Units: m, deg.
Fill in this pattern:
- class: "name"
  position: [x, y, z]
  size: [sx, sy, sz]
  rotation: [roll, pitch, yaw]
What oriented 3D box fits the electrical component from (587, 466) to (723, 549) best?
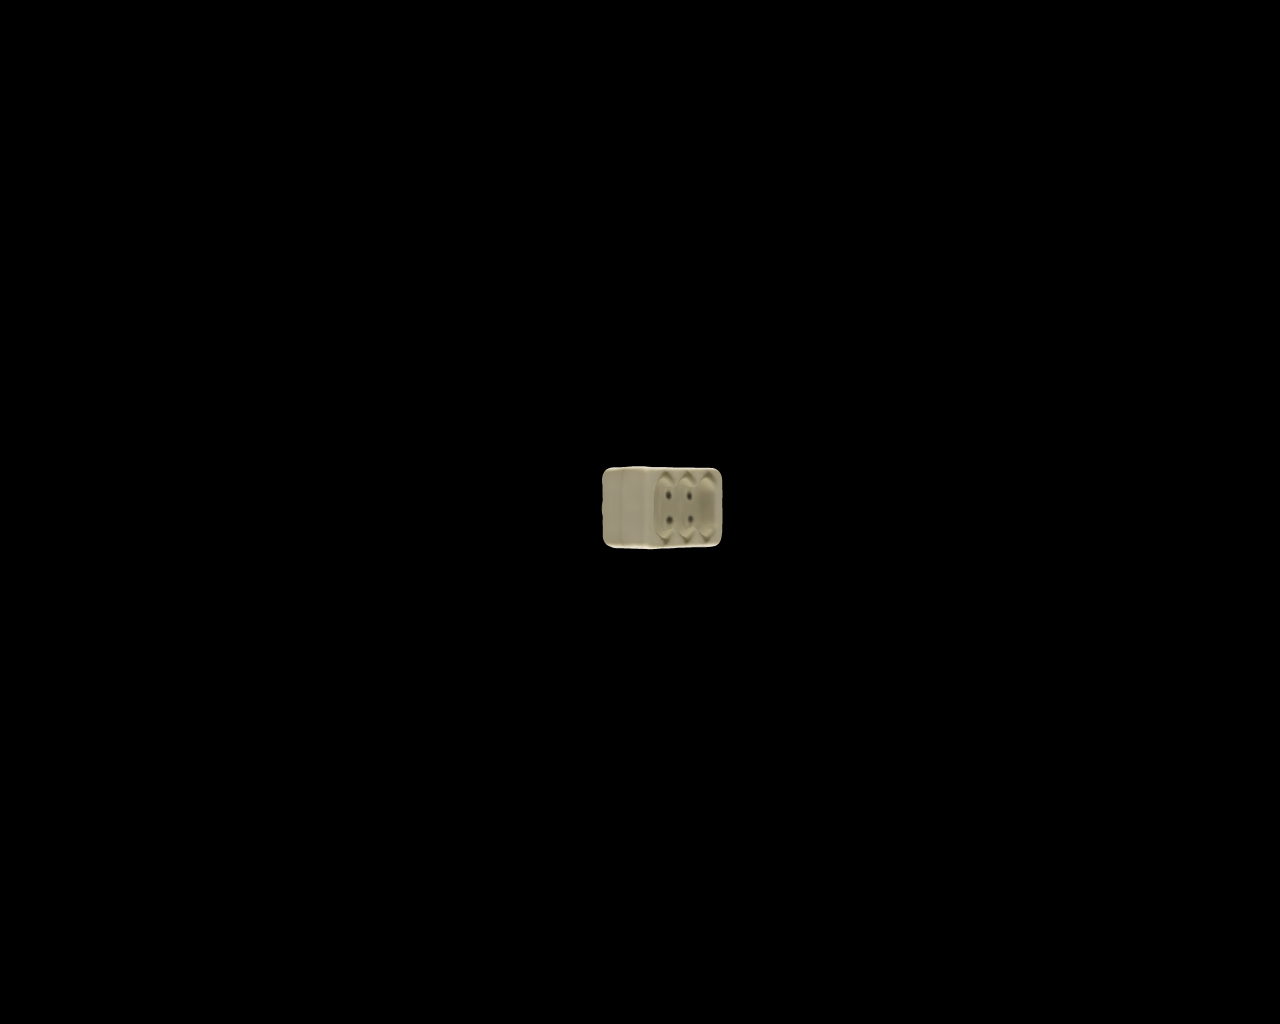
- class: "electrical component"
  position: [0.001, -0.003, 0.650]
  size: [0.066, 0.047, 0.076]
  rotation: [0, 0, -44]
